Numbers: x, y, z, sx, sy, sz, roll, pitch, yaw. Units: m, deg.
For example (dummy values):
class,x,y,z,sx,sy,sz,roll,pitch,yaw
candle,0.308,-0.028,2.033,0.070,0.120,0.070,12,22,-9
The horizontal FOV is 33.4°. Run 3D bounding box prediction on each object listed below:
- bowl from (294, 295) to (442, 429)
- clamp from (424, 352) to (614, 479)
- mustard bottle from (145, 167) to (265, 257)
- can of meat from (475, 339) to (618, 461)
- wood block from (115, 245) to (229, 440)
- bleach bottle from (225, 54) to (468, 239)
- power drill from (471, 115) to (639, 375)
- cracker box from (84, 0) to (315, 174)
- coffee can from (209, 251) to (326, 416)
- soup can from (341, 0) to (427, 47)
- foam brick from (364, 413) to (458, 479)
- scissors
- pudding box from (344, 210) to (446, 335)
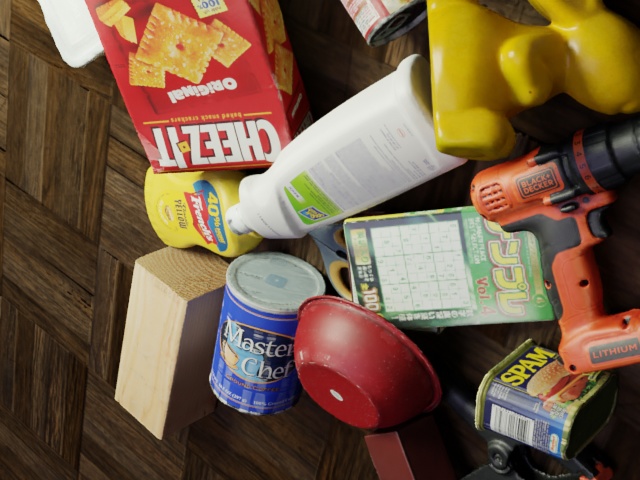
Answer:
class,x,y,z,sx,sy,sz,roll,pitch,yaw
bowl,0.032,0.127,1.002,0.162,0.055,0.162,29,149,19
clamp,0.169,0.187,0.991,0.210,0.036,0.164,-2,106,46
mustard bottle,-0.108,-0.031,1.130,0.192,0.058,0.096,10,115,46
can of meat,0.193,0.136,0.902,0.084,0.101,0.057,19,120,34
wood block,-0.165,0.114,1.232,0.090,0.090,0.206,35,128,28
bleach bottle,0.009,-0.067,0.962,0.251,0.068,0.102,-24,119,33
power drill,0.228,0.004,0.843,0.185,0.057,0.187,-19,93,38
cracker box,-0.111,-0.168,1.000,0.164,0.072,0.213,-1,126,22
coffee can,-0.056,0.098,1.115,0.103,0.102,0.140,32,127,29
soup can,0.044,-0.226,0.912,0.069,0.068,0.102,-39,79,44
foam brick,0.088,0.213,1.030,0.053,0.051,0.078,-20,91,51
scissors,-0.007,0.001,1.091,0.202,0.016,0.096,22,121,35
pudding box,0.073,0.029,0.999,0.090,0.039,0.113,3,108,26
